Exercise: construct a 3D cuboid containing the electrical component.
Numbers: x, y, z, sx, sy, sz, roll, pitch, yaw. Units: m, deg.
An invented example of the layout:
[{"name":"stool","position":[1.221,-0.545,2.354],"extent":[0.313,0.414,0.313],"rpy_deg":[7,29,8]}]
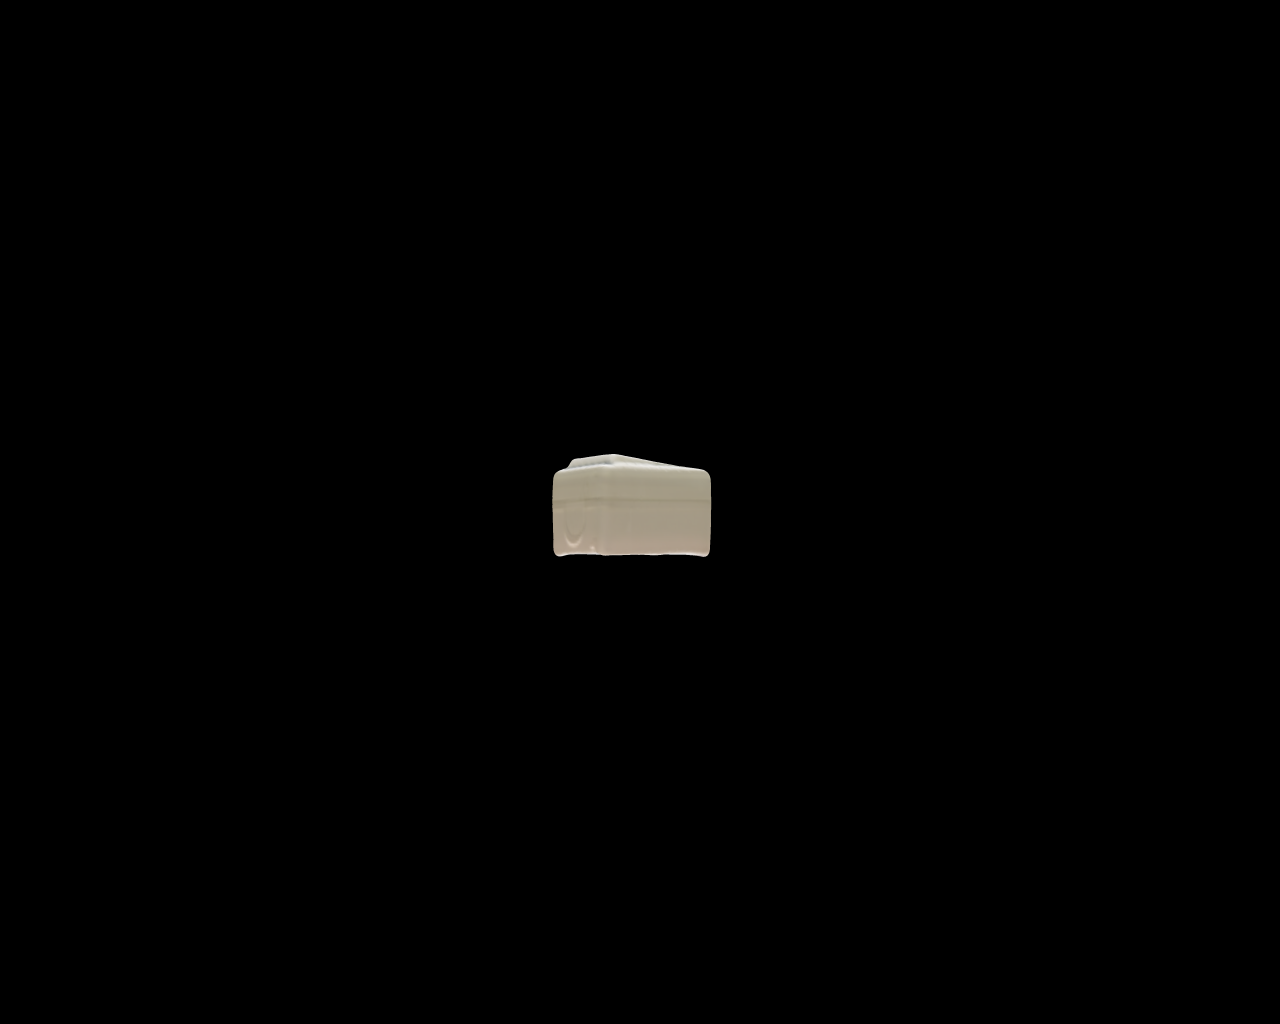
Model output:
[{"name":"electrical component","position":[0.001,-0.003,0.650],"extent":[0.096,0.061,0.061],"rpy_deg":[1,-2,-34]}]
